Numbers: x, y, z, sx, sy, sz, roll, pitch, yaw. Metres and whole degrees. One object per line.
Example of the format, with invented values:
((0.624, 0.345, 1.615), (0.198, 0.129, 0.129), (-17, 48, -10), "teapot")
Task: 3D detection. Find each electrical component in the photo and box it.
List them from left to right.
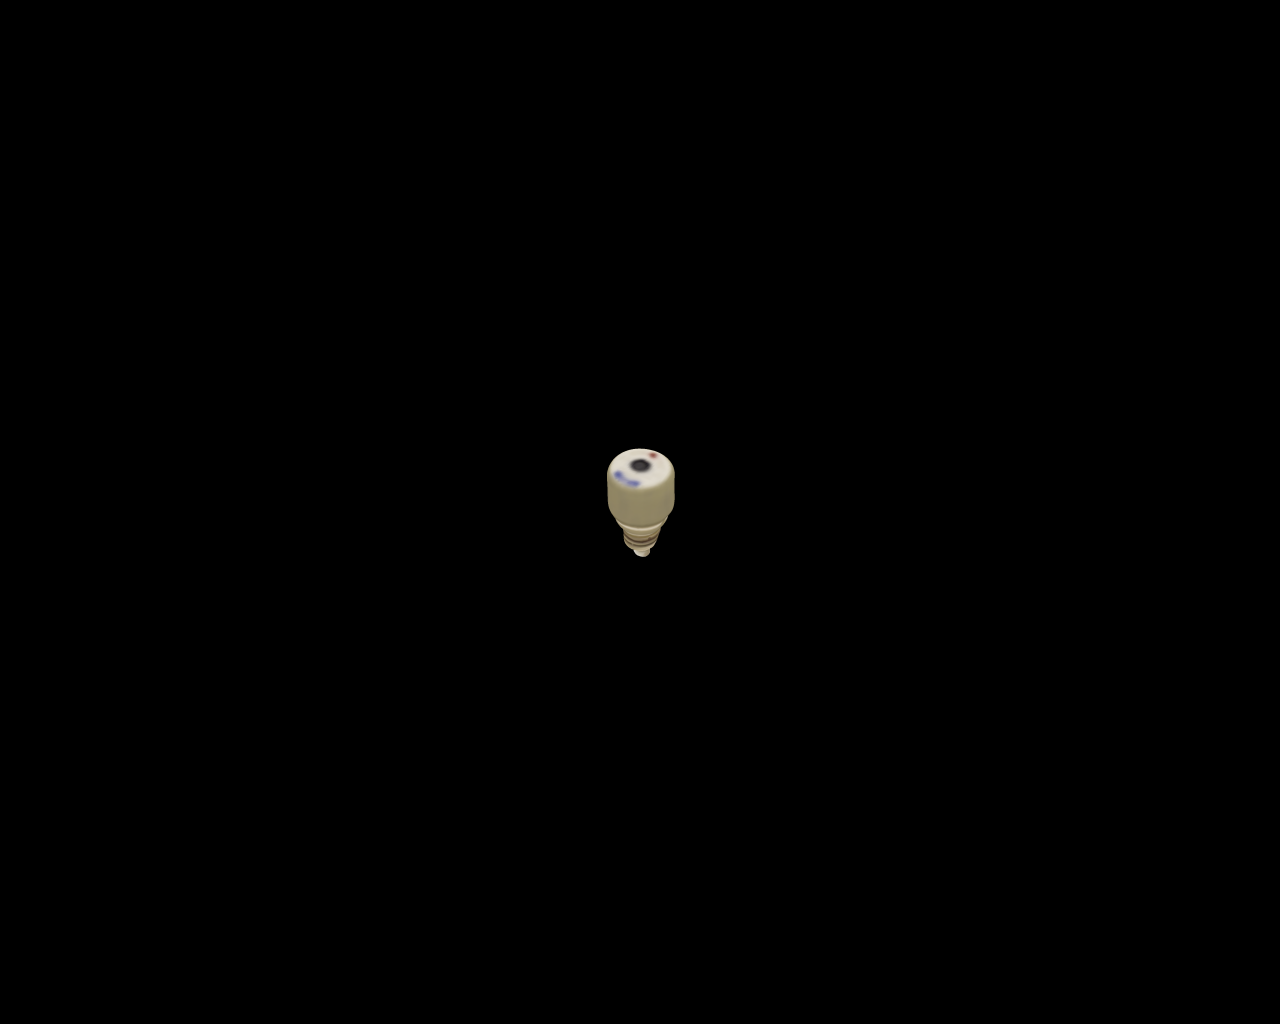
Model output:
((0.001, -0.003, 0.650), (0.040, 0.078, 0.040), (0, 43, 0), "electrical component")
